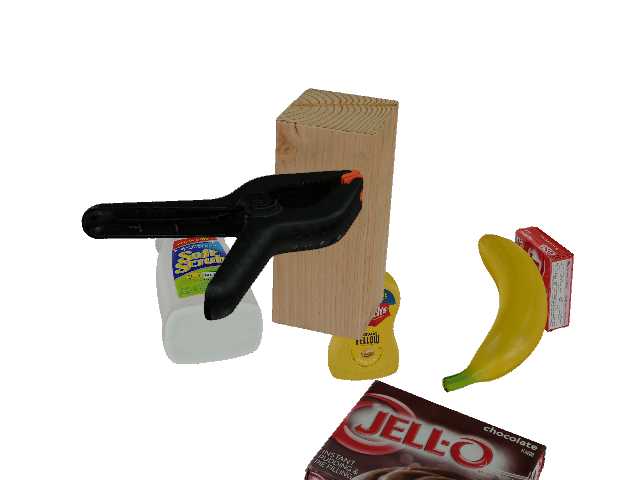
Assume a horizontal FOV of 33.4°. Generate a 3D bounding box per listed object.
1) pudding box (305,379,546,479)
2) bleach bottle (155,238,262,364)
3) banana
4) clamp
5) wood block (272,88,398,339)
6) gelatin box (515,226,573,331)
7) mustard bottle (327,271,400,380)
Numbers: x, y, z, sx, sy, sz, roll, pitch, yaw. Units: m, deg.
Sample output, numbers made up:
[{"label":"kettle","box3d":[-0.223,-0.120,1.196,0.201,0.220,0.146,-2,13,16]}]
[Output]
[{"label":"pudding box","box3d":[0.060,0.134,0.606,0.114,0.039,0.089,21,36,20]},{"label":"bleach bottle","box3d":[-0.137,0.038,1.140,0.102,0.068,0.251,-5,26,-16]},{"label":"banana","box3d":[0.147,0.050,0.851,0.070,0.037,0.197,5,34,16]},{"label":"clamp","box3d":[-0.056,-0.015,0.778,0.165,0.036,0.209,25,36,36]},{"label":"wood block","box3d":[0.012,-0.024,0.986,0.091,0.206,0.090,10,29,15]},{"label":"gelatin box","box3d":[0.234,0.040,1.125,0.030,0.089,0.073,-13,29,-16]},{"label":"mustard bottle","box3d":[0.059,0.092,1.437,0.096,0.192,0.058,-3,21,-8]}]
